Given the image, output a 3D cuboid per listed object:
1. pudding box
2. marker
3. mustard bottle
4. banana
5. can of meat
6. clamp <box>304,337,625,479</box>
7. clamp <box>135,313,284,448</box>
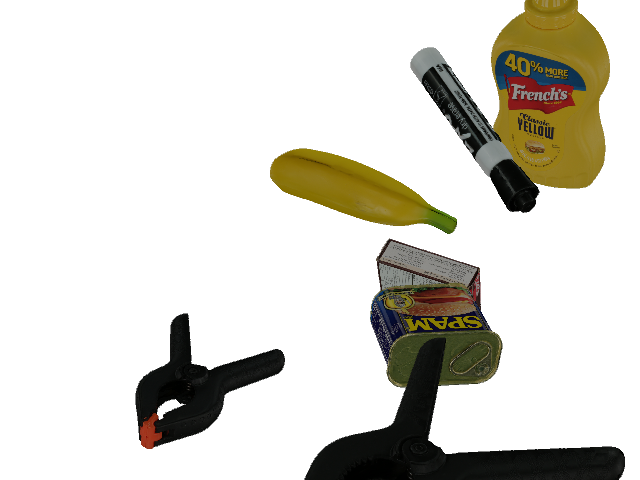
[{"bbox_3d":[0.121,0.054,1.181,0.114,0.039,0.090,17,-38,23],"label":"pudding box"},{"bbox_3d":[0.084,-0.061,0.583,0.020,0.121,0.020,-19,-36,-14],"label":"marker"},{"bbox_3d":[0.189,-0.133,0.880,0.096,0.191,0.058,22,53,28],"label":"mustard bottle"},{"bbox_3d":[0.010,-0.039,0.793,0.198,0.037,0.069,23,-13,49],"label":"banana"},{"bbox_3d":[0.101,0.082,0.958,0.102,0.057,0.084,-2,31,-11],"label":"can of meat"},{"bbox_3d":[0.057,0.134,0.658,0.209,0.036,0.165,-20,35,-27],"label":"clamp"},{"bbox_3d":[-0.125,0.126,0.991,0.120,0.039,0.171,19,31,26],"label":"clamp"}]
